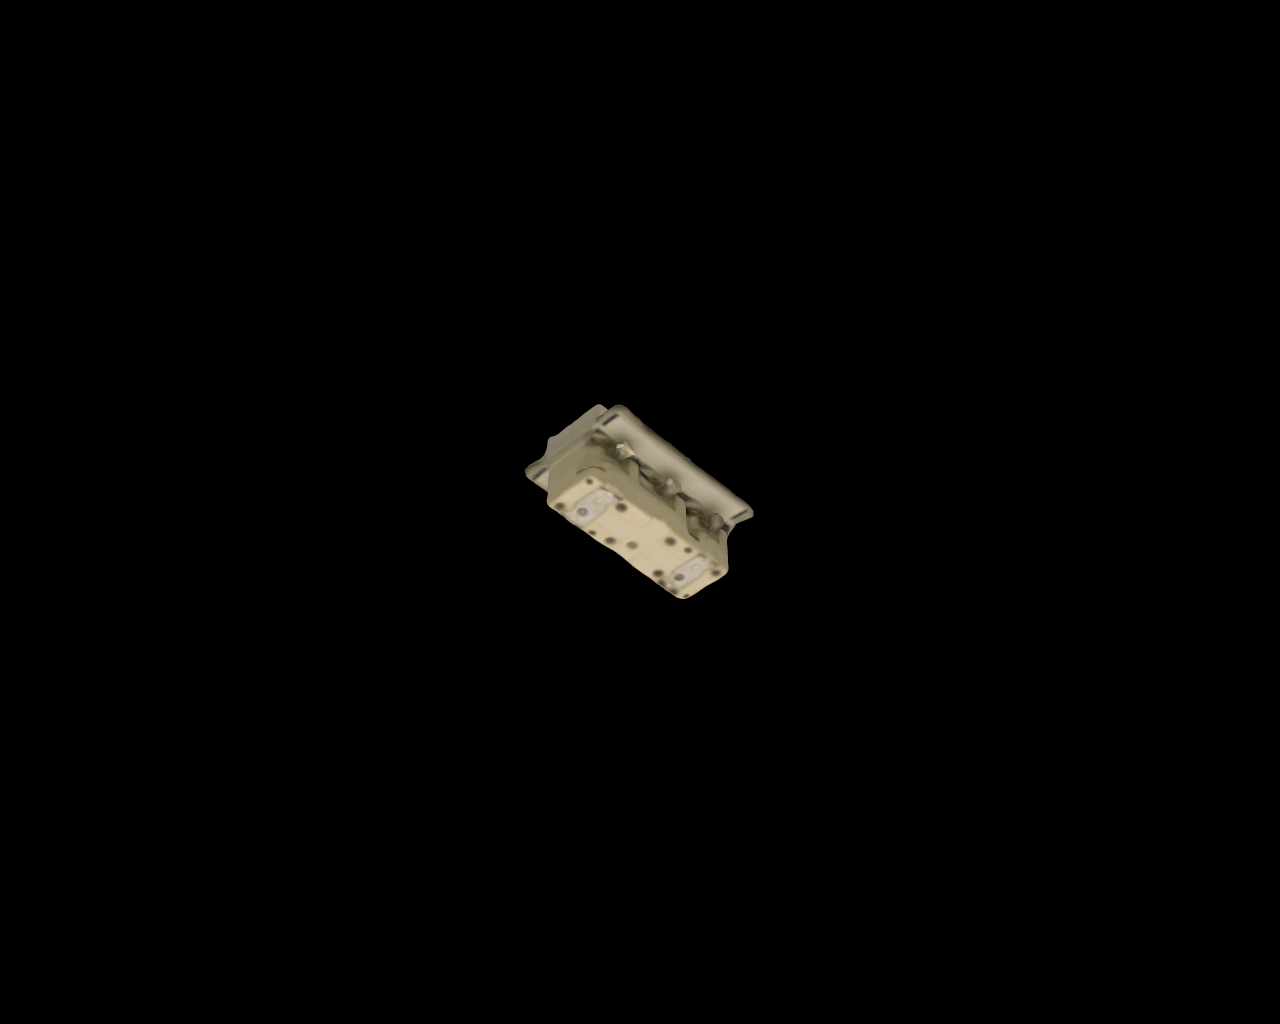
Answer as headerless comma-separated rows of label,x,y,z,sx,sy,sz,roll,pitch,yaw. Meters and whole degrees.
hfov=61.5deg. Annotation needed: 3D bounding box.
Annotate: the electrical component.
electrical component,0.001,-0.003,0.650,0.078,0.063,0.121,-33,-54,29
